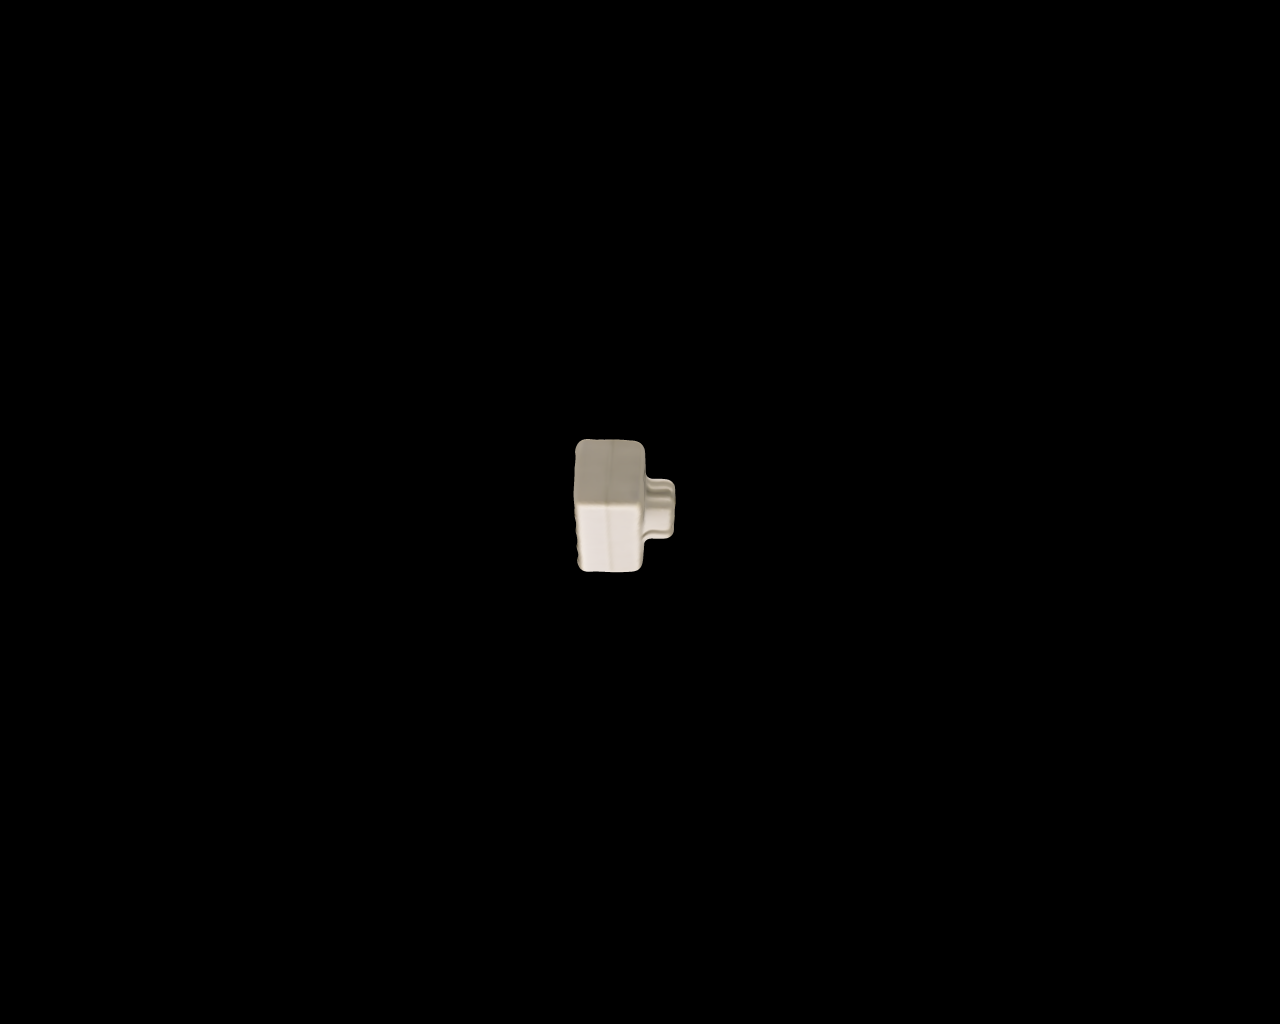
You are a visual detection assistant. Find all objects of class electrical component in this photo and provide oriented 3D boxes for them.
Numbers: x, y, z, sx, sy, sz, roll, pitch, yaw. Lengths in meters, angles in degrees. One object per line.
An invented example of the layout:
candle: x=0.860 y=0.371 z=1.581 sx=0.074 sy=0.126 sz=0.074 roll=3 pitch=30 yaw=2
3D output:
electrical component: x=0.001 y=-0.003 z=0.650 sx=0.076 sy=0.047 sz=0.083 roll=0 pitch=-32 yaw=0
